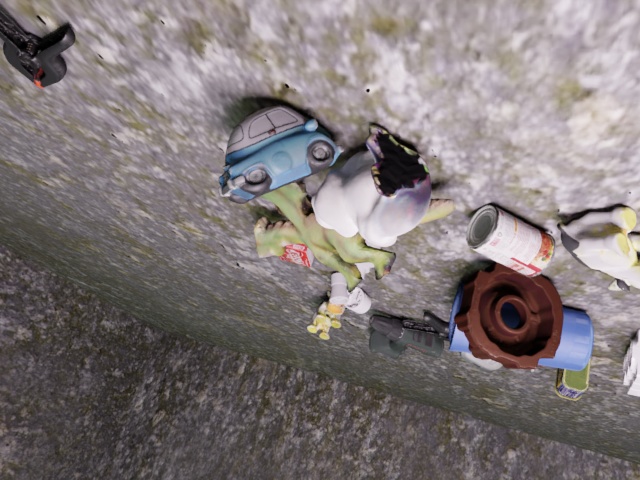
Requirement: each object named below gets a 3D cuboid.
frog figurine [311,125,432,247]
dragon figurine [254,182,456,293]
[{"bbox_3d":[0.062,-0.050,0.657,0.123,0.140,0.156,-1,149,-32],"label":"frog figurine"},{"bbox_3d":[0.002,-0.041,0.812,0.242,0.125,0.403,33,147,-12],"label":"dragon figurine"}]
